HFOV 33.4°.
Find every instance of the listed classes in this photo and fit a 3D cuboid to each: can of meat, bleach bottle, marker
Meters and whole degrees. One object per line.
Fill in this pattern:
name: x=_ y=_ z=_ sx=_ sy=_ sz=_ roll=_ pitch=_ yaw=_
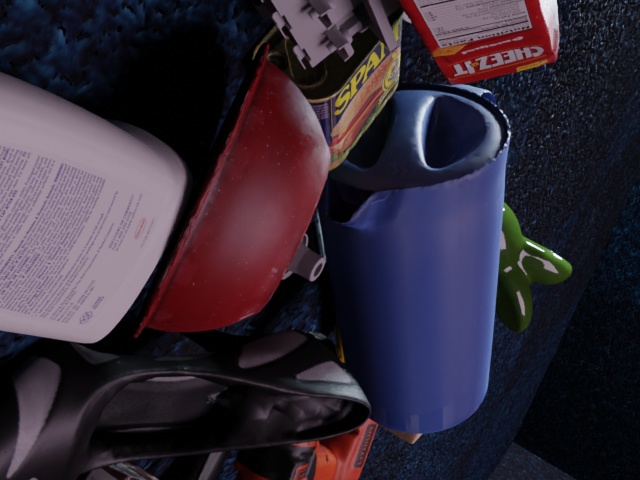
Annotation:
can of meat: x=0.008 y=-0.101 z=0.637 sx=0.102 sy=0.057 sz=0.084 roll=-53 pitch=162 yaw=-22
bleach bottle: x=-0.135 y=-0.026 z=0.366 sx=0.102 sy=0.068 sz=0.250 roll=-62 pitch=159 yaw=-2
marker: x=-0.005 y=0.001 z=0.810 sx=0.020 sy=0.020 sz=0.121 roll=-53 pitch=160 yaw=-21

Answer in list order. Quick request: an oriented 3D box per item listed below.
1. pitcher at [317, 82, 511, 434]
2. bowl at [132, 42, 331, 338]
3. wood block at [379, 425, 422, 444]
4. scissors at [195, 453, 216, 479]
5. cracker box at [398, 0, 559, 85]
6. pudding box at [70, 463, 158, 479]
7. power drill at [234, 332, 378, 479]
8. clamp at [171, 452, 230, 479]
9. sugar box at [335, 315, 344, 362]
pitcher: x=0.073 y=0.014 z=0.766 sx=0.145 sy=0.149 sz=0.243 roll=-107 pitch=-171 yaw=-52
bowl: x=-0.038 y=-0.015 z=0.540 sx=0.162 sy=0.055 sz=0.162 roll=-63 pitch=-171 yaw=17
wood block: x=0.117 y=0.106 z=1.173 sx=0.090 sy=0.090 sz=0.206 roll=-24 pitch=139 yaw=-61
scissors: x=-0.113 y=0.214 z=0.750 sx=0.096 sy=0.016 sz=0.202 roll=-3 pitch=113 yaw=-63
cracker box: x=0.066 y=-0.188 z=0.519 sx=0.213 sy=0.072 sz=0.164 roll=27 pitch=56 yaw=-71
pudding box: x=-0.144 y=0.187 z=0.687 sx=0.090 sy=0.039 sz=0.113 roll=-57 pitch=161 yaw=-11
power drill: x=-0.006 y=0.158 z=0.888 sx=0.187 sy=0.057 sz=0.184 roll=4 pitch=109 yaw=-67
clamp: x=-0.108 y=0.219 z=0.826 sx=0.209 sy=0.036 sz=0.164 roll=-47 pitch=150 yaw=-36
sugar box: x=0.058 y=0.049 z=0.931 sx=0.176 sy=0.093 sz=0.048 roll=87 pitch=-3 yaw=-56
